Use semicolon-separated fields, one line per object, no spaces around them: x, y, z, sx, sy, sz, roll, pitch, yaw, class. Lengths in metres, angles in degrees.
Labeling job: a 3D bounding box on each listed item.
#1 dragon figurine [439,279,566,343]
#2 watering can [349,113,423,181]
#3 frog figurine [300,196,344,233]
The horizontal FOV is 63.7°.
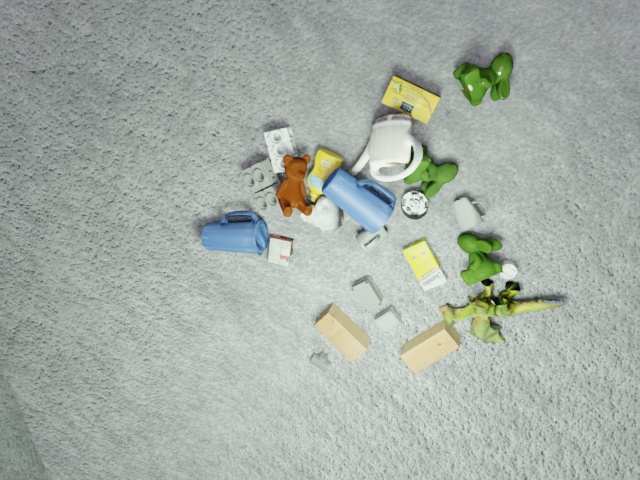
0.631;0.272;1.832;0.411;0.125;0.237;10;128;15;dragon figurine
0.202;-0.305;1.724;0.347;0.104;0.225;1;84;49;watering can
0.006;-0.094;1.862;0.159;0.126;0.134;-2;128;4;frog figurine
